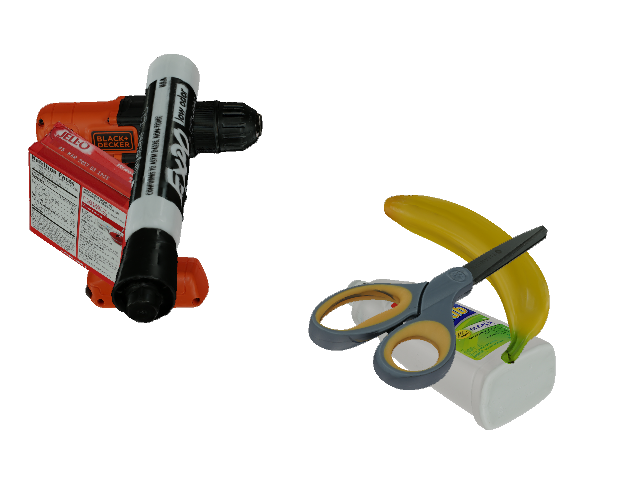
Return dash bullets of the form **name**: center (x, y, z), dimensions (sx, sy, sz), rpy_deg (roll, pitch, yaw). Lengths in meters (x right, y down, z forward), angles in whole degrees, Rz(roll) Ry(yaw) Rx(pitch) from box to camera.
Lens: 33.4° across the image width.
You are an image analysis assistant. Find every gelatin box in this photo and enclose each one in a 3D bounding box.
- **gelatin box**: center (-0.138, -0.019, 0.642), dimensions (0.073, 0.030, 0.089), rpy_deg (32, -36, 8)

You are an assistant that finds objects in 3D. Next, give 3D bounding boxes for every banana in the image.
- **banana**: center (0.124, 0.014, 0.843), dimensions (0.069, 0.037, 0.198), rpy_deg (-16, 42, -20)

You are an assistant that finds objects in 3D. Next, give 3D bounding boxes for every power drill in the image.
- **power drill**: center (-0.138, -0.034, 0.907), dimensions (0.184, 0.188, 0.057), rpy_deg (0, 28, 2)

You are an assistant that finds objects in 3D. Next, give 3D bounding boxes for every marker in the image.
- **marker**: center (-0.052, -0.020, 0.348), dimensions (0.020, 0.020, 0.121), rpy_deg (0, 43, -2)

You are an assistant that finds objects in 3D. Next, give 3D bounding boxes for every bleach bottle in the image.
- **bleach bottle**: center (0.107, 0.095, 1.054), dimensions (0.102, 0.068, 0.251), rpy_deg (-22, 30, -32)

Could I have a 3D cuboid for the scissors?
- **scissors**: center (0.090, 0.040, 0.663), dimensions (0.201, 0.016, 0.096), rpy_deg (-15, 41, -25)
